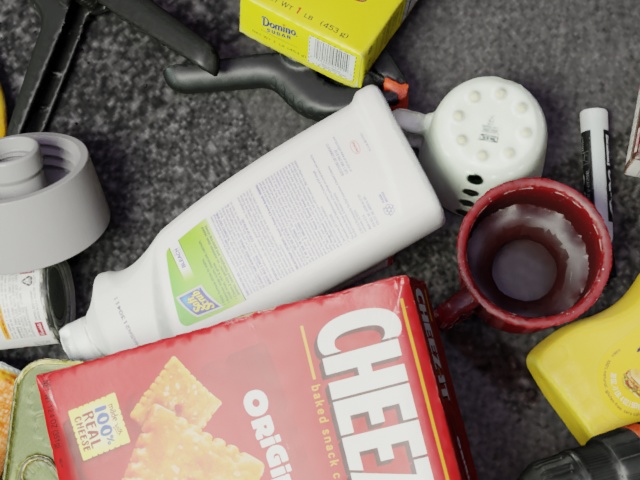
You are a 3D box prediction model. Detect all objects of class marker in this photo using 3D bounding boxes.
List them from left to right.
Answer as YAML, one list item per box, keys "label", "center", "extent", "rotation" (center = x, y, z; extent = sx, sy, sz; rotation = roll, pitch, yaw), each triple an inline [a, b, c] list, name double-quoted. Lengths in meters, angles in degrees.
- label: "marker"
  center: [0.187, -0.029, 0.718]
  extent: [0.020, 0.020, 0.121]
  rotation: [0, 78, 4]

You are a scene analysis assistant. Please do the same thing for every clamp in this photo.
- label: "clamp"
  center: [-0.156, -0.174, 0.754]
  extent: [0.165, 0.036, 0.210]
  rotation: [-14, 73, 15]
- label: "clamp"
  center: [-0.013, -0.140, 0.747]
  extent: [0.171, 0.039, 0.120]
  rotation: [17, 84, 8]

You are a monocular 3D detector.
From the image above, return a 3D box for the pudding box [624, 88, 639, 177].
- label: "pudding box"
  center: [0.269, -0.079, 0.713]
  extent: [0.113, 0.039, 0.090]
  rotation: [12, 79, 5]

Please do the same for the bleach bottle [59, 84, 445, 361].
- label: "bleach bottle"
  center: [-0.052, 0.005, 0.676]
  extent: [0.251, 0.068, 0.102]
  rotation: [-27, 76, 4]

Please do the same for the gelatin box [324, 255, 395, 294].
- label: "gelatin box"
  center: [-0.005, 0.001, 0.719]
  extent: [0.089, 0.030, 0.073]
  rotation: [-26, 78, -2]

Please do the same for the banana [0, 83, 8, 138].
- label: "banana"
  center: [-0.289, -0.143, 0.769]
  extent: [0.198, 0.037, 0.070]
  rotation: [33, 98, 11]

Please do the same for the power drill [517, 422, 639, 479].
- label: "power drill"
  center: [0.209, 0.195, 0.615]
  extent: [0.184, 0.057, 0.187]
  rotation: [-11, 91, -14]

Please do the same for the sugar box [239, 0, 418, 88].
- label: "sugar box"
  center: [0.030, -0.193, 0.727]
  extent: [0.093, 0.048, 0.176]
  rotation: [28, 66, 9]

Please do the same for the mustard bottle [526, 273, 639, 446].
- label: "mustard bottle"
  center: [0.233, 0.057, 0.676]
  extent: [0.191, 0.058, 0.096]
  rotation: [-36, 88, -5]

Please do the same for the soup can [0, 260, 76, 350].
- label: "soup can"
  center: [-0.220, 0.040, 0.706]
  extent: [0.102, 0.068, 0.068]
  rotation: [-7, 77, 2]

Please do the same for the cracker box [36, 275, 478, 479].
- label: "cracker box"
  center: [-0.030, 0.124, 0.571]
  extent: [0.214, 0.072, 0.164]
  rotation: [-16, 81, 12]

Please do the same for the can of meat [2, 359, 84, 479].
- label: "can of meat"
  center: [-0.159, 0.133, 0.669]
  extent: [0.057, 0.084, 0.102]
  rotation: [3, 72, -2]

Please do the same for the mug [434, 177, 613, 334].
- label: "mug"
  center: [0.122, 0.022, 0.679]
  extent: [0.117, 0.081, 0.093]
  rotation: [-36, 78, -4]
